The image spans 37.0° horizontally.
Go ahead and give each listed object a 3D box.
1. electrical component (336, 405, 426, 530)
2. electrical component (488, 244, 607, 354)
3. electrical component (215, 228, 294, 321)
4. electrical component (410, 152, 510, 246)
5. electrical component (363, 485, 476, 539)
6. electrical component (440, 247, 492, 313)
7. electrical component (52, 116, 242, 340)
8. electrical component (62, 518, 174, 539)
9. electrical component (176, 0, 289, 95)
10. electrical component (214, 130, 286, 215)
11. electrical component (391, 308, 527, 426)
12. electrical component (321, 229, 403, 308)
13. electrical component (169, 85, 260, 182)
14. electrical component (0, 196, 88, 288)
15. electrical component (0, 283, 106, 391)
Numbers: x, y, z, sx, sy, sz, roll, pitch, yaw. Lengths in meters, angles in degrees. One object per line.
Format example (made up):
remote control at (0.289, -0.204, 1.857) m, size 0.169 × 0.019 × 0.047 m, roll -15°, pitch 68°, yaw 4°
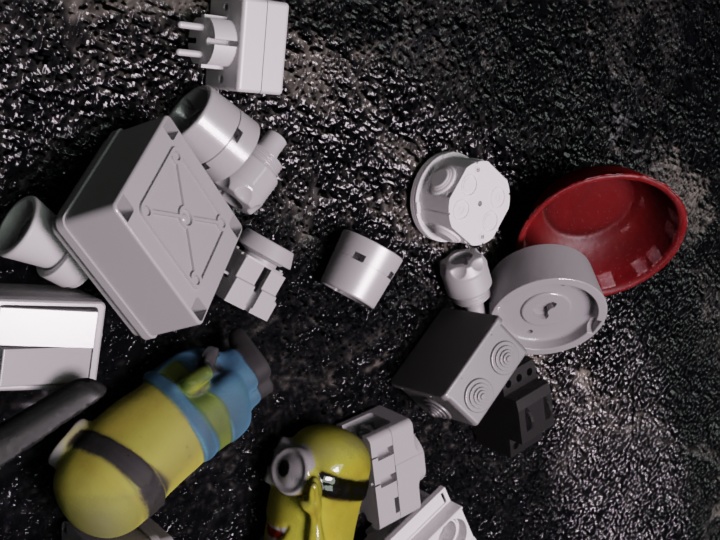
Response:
electrical component at (0.020, 0.171, 0.944) m, size 0.056 × 0.050 × 0.089 m, roll -20°, pitch 113°, yaw -34°
electrical component at (0.170, 0.022, 1.001) m, size 0.108 × 0.108 × 0.060 m, roll 42°, pitch 31°, yaw -38°
electrical component at (-0.082, 0.001, 0.823) m, size 0.066 × 0.048 × 0.055 m, roll 30°, pitch 89°, yaw -39°
electrical component at (0.088, -0.062, 0.941) m, size 0.080 × 0.051 × 0.080 m, roll -11°, pitch 108°, yaw -37°
electrical component at (0.037, 0.258, 0.972) m, size 0.121 × 0.063 × 0.078 m, roll -39°, pitch 122°, yaw -26°
electrical component at (0.099, 0.014, 0.975) m, size 0.043 × 0.043 × 0.062 m, roll -35°, pitch 122°, yaw -28°
electrical component at (-0.140, -0.029, 0.729) m, size 0.108 × 0.056 × 0.108 m, roll 59°, pitch 30°, yaw -32°
electrical component at (-0.176, 0.238, 0.784) m, size 0.057 × 0.078 × 0.113 m, roll -6°, pitch 105°, yaw -35°
electrical component at (-0.097, -0.162, 0.768) m, size 0.077 × 0.047 × 0.065 m, roll -3°, pitch 103°, yaw -39°
electrical component at (-0.080, -0.076, 0.806) m, size 0.062 × 0.043 × 0.043 m, roll -55°, pitch 128°, yaw -16°
electrical component at (0.088, 0.085, 0.949) m, size 0.048 × 0.100 × 0.099 m, roll 44°, pitch 72°, yaw -24°
electrical component at (0.000, 0.000, 0.884) m, size 0.055 × 0.055 × 0.047 m, roll 31°, pitch 84°, yaw -40°
electrical component at (-0.108, -0.099, 0.771) m, size 0.047 × 0.055 × 0.055 m, roll 40°, pitch 75°, yaw -34°
electrical component at (-0.207, -0.018, 0.716) m, size 0.055 × 0.045 × 0.045 m, roll 34°, pitch 79°, yaw -40°
electrical component at (-0.212, 0.045, 0.716) m, size 0.096 × 0.061 × 0.061 m, roll 3°, pitch 99°, yaw -40°
